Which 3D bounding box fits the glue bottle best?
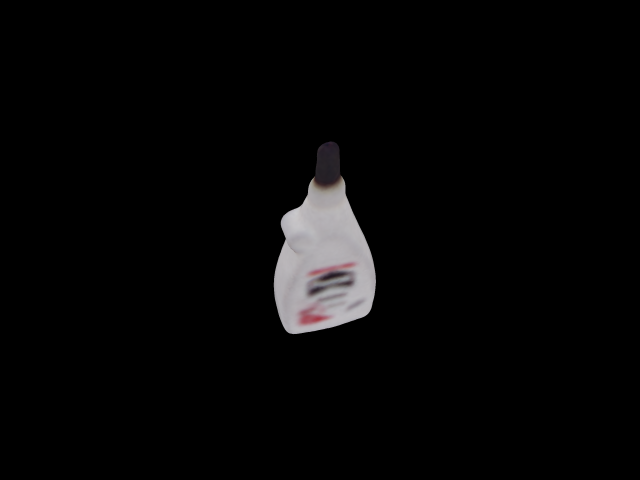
[{"bbox_3d":[0.004,0.001,0.400,0.078,0.173,0.037,-16,50,-13],"label":"glue bottle"}]
